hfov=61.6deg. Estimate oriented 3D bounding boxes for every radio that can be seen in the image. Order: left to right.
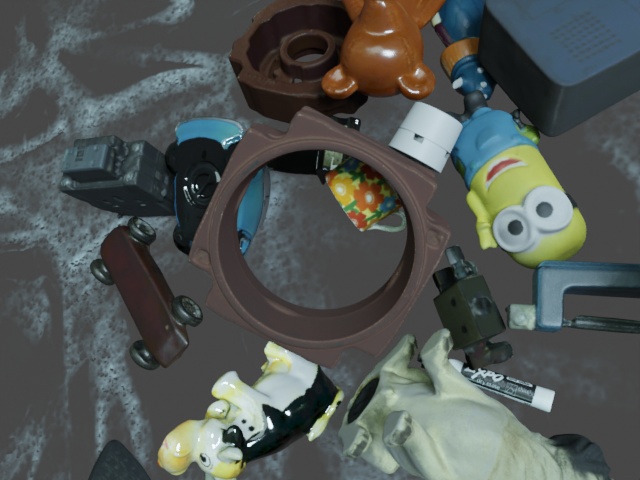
[{"bbox_3d":[0.270,-0.207,0.497,0.230,0.073,0.131,-29,63,-6],"label":"radio"}]

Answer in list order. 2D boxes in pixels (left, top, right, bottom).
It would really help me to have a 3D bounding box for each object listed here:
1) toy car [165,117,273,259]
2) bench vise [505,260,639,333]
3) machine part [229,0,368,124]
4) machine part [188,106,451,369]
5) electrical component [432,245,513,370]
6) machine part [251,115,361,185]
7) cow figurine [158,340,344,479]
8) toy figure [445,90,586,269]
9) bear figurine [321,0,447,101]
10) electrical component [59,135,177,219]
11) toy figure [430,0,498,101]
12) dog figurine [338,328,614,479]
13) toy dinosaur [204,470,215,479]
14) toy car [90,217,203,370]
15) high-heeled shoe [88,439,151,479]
[{"bbox_3d":[-0.099,-0.053,0.595,0.109,0.103,0.161,5,101,29],"label":"toy car"},{"bbox_3d":[0.270,0.043,0.412,0.241,0.128,0.223,2,78,12],"label":"bench vise"},{"bbox_3d":[-0.012,-0.207,0.617,0.179,0.056,0.179,-4,57,7],"label":"machine part"},{"bbox_3d":[-0.001,-0.001,0.490,0.201,0.087,0.201,28,105,-3],"label":"machine part"},{"bbox_3d":[0.135,0.061,0.478,0.045,0.078,0.102,-14,65,-17],"label":"electrical component"},{"bbox_3d":[-0.022,-0.106,0.622,0.139,0.039,0.084,1,81,20],"label":"machine part"},{"bbox_3d":[-0.058,0.166,0.488,0.098,0.068,0.167,38,49,20],"label":"cow figurine"},{"bbox_3d":[0.180,-0.058,0.504,0.082,0.089,0.180,-54,44,40],"label":"toy figure"},{"bbox_3d":[0.062,-0.233,0.520,0.120,0.131,0.196,6,54,15],"label":"bear figurine"},{"bbox_3d":[-0.234,-0.072,0.638,0.115,0.134,0.058,-4,71,22],"label":"electrical component"},{"bbox_3d":[0.158,-0.211,0.577,0.064,0.057,0.154,-13,73,23],"label":"toy figure"},{"bbox_3d":[0.125,0.180,0.451,0.190,0.172,0.121,38,72,-4],"label":"dog figurine"},{"bbox_3d":[-0.001,0.371,0.418,0.405,0.131,0.192,32,86,33],"label":"toy dinosaur"},{"bbox_3d":[-0.202,0.060,0.627,0.089,0.053,0.202,-46,59,7],"label":"toy car"},{"bbox_3d":[-0.214,0.347,0.545,0.145,0.086,0.249,-55,39,31],"label":"high-heeled shoe"}]
